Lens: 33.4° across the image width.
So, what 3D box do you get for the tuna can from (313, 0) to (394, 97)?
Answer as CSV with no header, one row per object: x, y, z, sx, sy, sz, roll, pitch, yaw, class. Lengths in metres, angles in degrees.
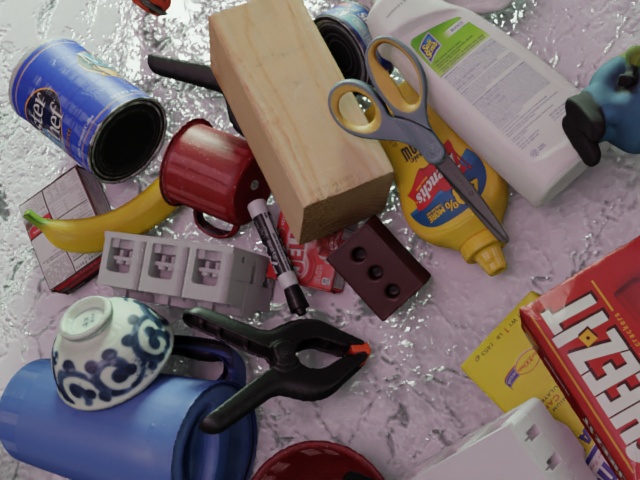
0.028,-0.179,1.002,0.033,0.086,0.086,-34,60,-28,tuna can

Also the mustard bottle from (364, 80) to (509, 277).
0.113,-0.052,0.953,0.096,0.058,0.192,-35,68,18,mustard bottle

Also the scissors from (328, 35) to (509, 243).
0.076,-0.072,0.898,0.096,0.016,0.202,-24,89,18,scissors

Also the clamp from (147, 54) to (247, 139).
-0.060,-0.173,1.074,0.164,0.036,0.210,-45,67,6,clamp

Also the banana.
-0.197,-0.033,1.089,0.197,0.069,0.037,-24,26,-11,banana

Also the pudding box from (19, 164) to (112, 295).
-0.266,-0.011,1.149,0.090,0.039,0.113,-32,71,16,pudding box

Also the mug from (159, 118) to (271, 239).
-0.099,-0.053,1.051,0.082,0.093,0.117,22,121,23,mug

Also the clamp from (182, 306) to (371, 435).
-0.042,0.102,0.963,0.039,0.171,0.120,122,133,-58,clamp

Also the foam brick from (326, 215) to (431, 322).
0.053,0.025,0.958,0.053,0.051,0.078,-43,89,15,foam brick

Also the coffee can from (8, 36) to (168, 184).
-0.245,-0.138,1.124,0.140,0.102,0.103,37,98,27,coffee can

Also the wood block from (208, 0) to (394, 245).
-0.020,-0.113,0.973,0.090,0.091,0.206,-22,70,-12,wood block

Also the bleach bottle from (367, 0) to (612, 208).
0.133,-0.148,0.918,0.102,0.068,0.251,-40,75,-11,bleach bottle

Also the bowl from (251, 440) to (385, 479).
0.009,0.260,0.952,0.162,0.055,0.162,-5,79,26,bowl

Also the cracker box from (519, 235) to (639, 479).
0.284,0.070,0.808,0.214,0.072,0.164,-31,66,2,cracker box

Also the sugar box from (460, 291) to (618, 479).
0.210,0.135,0.877,0.093,0.048,0.176,-50,63,11,sugar box

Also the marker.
-0.039,0.017,1.005,0.020,0.020,0.121,-31,69,19,marker

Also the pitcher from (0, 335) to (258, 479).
-0.187,0.175,1.035,0.243,0.149,0.145,7,109,31,pitcher

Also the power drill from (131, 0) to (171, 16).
-0.140,-0.343,1.132,0.188,0.057,0.184,-32,68,19,power drill

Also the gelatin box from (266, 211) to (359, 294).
-0.007,0.001,1.019,0.073,0.030,0.089,12,86,28,gelatin box
